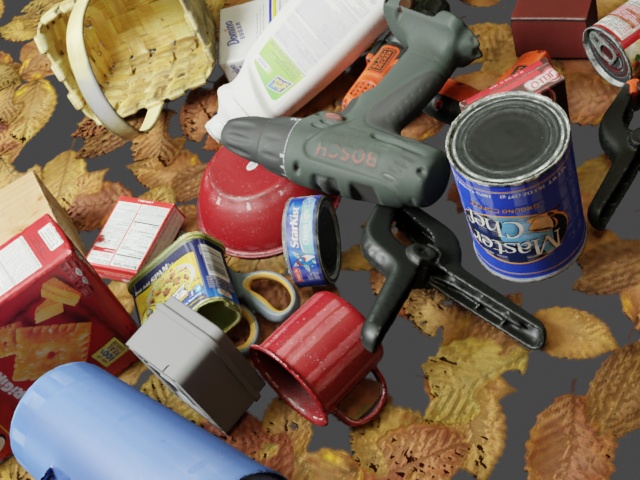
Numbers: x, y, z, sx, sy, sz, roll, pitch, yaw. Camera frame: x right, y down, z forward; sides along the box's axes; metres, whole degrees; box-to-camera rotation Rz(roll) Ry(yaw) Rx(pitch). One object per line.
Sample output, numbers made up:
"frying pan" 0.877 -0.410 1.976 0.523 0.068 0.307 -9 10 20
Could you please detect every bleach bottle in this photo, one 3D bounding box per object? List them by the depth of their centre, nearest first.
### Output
"bleach bottle" -0.027 -0.201 1.135 0.251 0.068 0.102 -41 76 10

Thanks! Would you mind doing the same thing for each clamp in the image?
"clamp" 0.082 0.027 0.934 0.164 0.036 0.210 -3 39 -25
"clamp" 0.287 -0.077 0.968 0.120 0.039 0.171 -12 44 5

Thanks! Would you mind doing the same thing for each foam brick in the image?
"foam brick" 0.240 -0.222 1.089 0.078 0.051 0.053 6 52 25

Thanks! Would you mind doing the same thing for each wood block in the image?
"wood block" -0.352 0.032 1.096 0.206 0.090 0.090 -32 49 -4

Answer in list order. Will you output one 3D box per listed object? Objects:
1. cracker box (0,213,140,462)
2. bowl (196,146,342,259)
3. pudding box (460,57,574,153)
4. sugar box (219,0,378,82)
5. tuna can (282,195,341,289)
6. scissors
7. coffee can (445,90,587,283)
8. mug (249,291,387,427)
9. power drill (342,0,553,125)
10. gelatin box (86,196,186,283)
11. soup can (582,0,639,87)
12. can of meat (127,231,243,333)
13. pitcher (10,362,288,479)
"cracker box" -0.282 0.103 0.967 0.213 0.164 0.072 -37 48 -10
"bowl" -0.060 -0.061 1.079 0.162 0.055 0.162 -11 52 14
"pudding box" 0.182 -0.102 0.979 0.090 0.113 0.039 -28 56 -1
"sugar box" -0.026 -0.239 1.210 0.176 0.048 0.093 -13 53 15
"tuna can" -0.007 0.001 0.990 0.034 0.086 0.086 -5 52 15
"scissors" -0.102 0.050 1.034 0.202 0.016 0.096 19 72 40
"coffee can" 0.172 -0.044 0.920 0.103 0.140 0.103 -10 51 13
"mug" 0.008 0.106 0.910 0.117 0.093 0.081 44 70 9
"power drill" 0.138 -0.171 1.089 0.188 0.057 0.184 19 64 34
"gelatin box" -0.190 0.001 1.094 0.073 0.030 0.089 9 61 31
"soup can" 0.317 -0.204 1.036 0.102 0.068 0.069 -35 50 -8
"can of meat" -0.126 0.057 0.998 0.102 0.057 0.084 -39 48 19
"pitcher" -0.153 0.196 0.864 0.243 0.149 0.145 25 75 38
